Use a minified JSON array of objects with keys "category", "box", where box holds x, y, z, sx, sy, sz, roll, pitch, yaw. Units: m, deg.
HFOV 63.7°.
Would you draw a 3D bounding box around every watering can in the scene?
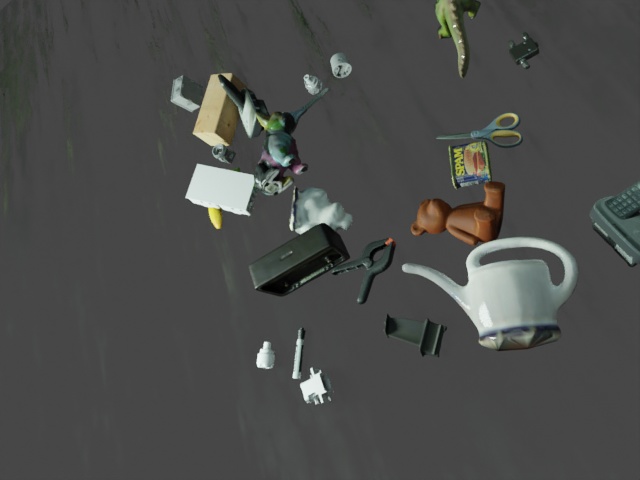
[{"category":"watering can","box":[0.345,0.113,1.053,0.346,0.103,0.228,-12,67,24]}]

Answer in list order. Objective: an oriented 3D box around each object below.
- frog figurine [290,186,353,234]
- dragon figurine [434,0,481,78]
[{"category":"frog figurine","box":[0.004,-0.067,1.330,0.159,0.120,0.140,7,62,-6]},{"category":"dragon figurine","box":[0.325,-0.632,1.276,0.122,0.239,0.418,-11,65,21]}]
